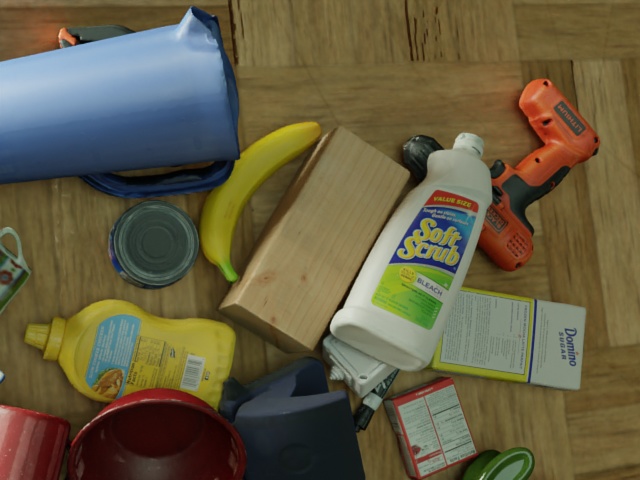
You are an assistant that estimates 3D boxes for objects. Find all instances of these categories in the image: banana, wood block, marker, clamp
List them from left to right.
[{"bbox_3d":[-0.183,-0.150,1.053,0.171,0.039,0.120,20,79,-10],"label":"clamp"},{"bbox_3d":[-0.070,-0.049,1.073,0.069,0.037,0.197,28,70,1],"label":"banana"},{"bbox_3d":[-0.006,0.002,1.063,0.090,0.091,0.206,33,74,-12],"label":"wood block"},{"bbox_3d":[0.067,0.146,1.106,0.020,0.020,0.121,36,74,-11],"label":"marker"}]

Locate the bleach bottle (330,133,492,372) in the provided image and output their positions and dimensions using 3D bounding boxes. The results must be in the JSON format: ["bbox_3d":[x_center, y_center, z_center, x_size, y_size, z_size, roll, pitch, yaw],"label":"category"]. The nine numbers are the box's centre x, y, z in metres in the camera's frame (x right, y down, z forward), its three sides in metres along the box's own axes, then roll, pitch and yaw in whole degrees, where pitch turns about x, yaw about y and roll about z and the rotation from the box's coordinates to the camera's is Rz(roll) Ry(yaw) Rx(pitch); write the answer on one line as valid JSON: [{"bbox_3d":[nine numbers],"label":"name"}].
[{"bbox_3d":[0.102,-0.002,1.050,0.102,0.068,0.250,27,66,-7],"label":"bleach bottle"}]

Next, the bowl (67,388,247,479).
[{"bbox_3d":[-0.150,0.190,0.986,0.162,0.055,0.162,-4,125,-6],"label":"bowl"}]

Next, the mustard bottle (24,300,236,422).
[{"bbox_3d":[-0.182,0.108,1.008,0.191,0.058,0.096,14,94,-16],"label":"mustard bottle"}]

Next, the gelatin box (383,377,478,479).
[{"bbox_3d":[0.115,0.196,1.110,0.073,0.030,0.089,-18,89,-20],"label":"gelatin box"}]

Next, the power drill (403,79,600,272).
[{"bbox_3d":[0.201,-0.087,1.161,0.184,0.057,0.187,47,75,-11],"label":"power drill"}]

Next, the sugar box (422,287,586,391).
[{"bbox_3d":[0.195,0.105,1.140,0.176,0.048,0.093,12,79,-19],"label":"sugar box"}]

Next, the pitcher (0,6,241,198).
[{"bbox_3d":[-0.194,-0.113,0.982,0.243,0.145,0.149,-9,87,-1],"label":"pitcher"}]

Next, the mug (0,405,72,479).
[{"bbox_3d":[-0.264,0.198,0.962,0.117,0.093,0.081,27,68,-44],"label":"mug"}]

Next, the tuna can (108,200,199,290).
[{"bbox_3d":[-0.162,0.005,1.041,0.086,0.034,0.086,2,82,-18],"label":"tuna can"}]
